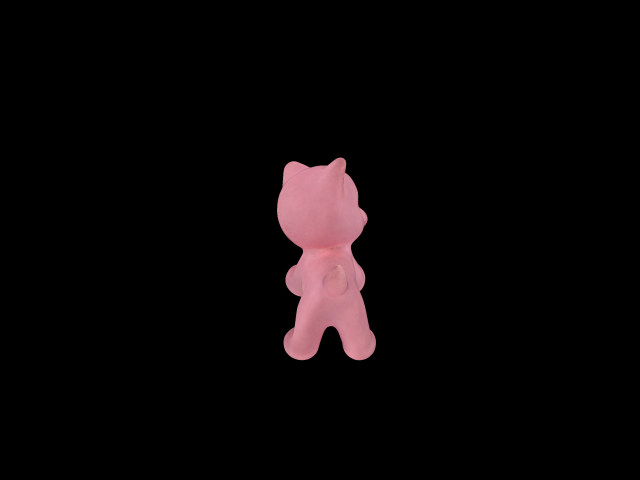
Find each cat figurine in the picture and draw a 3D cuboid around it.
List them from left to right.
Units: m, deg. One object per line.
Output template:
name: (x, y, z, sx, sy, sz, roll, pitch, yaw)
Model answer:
cat figurine: (0.004, 0.001, 0.400, 0.067, 0.118, 0.127, -4, 39, -4)
